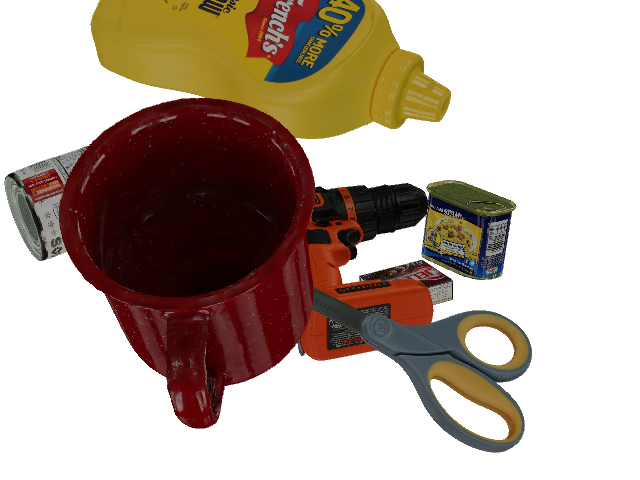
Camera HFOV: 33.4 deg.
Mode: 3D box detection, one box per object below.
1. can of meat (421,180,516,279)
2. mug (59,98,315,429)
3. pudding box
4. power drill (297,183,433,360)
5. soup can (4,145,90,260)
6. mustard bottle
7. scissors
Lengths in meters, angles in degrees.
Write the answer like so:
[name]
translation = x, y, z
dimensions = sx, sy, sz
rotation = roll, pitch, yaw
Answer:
[can of meat]
translation = 0.162, -0.011, 1.186
dimensions = 0.057, 0.084, 0.102
rotation = -14, 28, -39
[mug]
translation = -0.045, 0.016, 0.411
dimensions = 0.093, 0.117, 0.081
rotation = -5, -33, 2
[pudding box]
translation = 0.127, 0.070, 1.580
dimensions = 0.113, 0.039, 0.090
rotation = -16, 23, -20
[power drill]
translation = 0.026, 0.016, 0.886
dimensions = 0.184, 0.057, 0.188
rotation = -12, 32, -11
[soup can]
translation = -0.168, -0.034, 0.774
dimensions = 0.102, 0.068, 0.069
rotation = -23, 10, -25
[mustard bottle]
translation = -0.021, -0.104, 0.575
dimensions = 0.192, 0.096, 0.058
rotation = 23, -32, 16
[scissors]
translation = 0.051, 0.047, 0.654
dimensions = 0.096, 0.202, 0.016
rotation = -48, -2, -33
